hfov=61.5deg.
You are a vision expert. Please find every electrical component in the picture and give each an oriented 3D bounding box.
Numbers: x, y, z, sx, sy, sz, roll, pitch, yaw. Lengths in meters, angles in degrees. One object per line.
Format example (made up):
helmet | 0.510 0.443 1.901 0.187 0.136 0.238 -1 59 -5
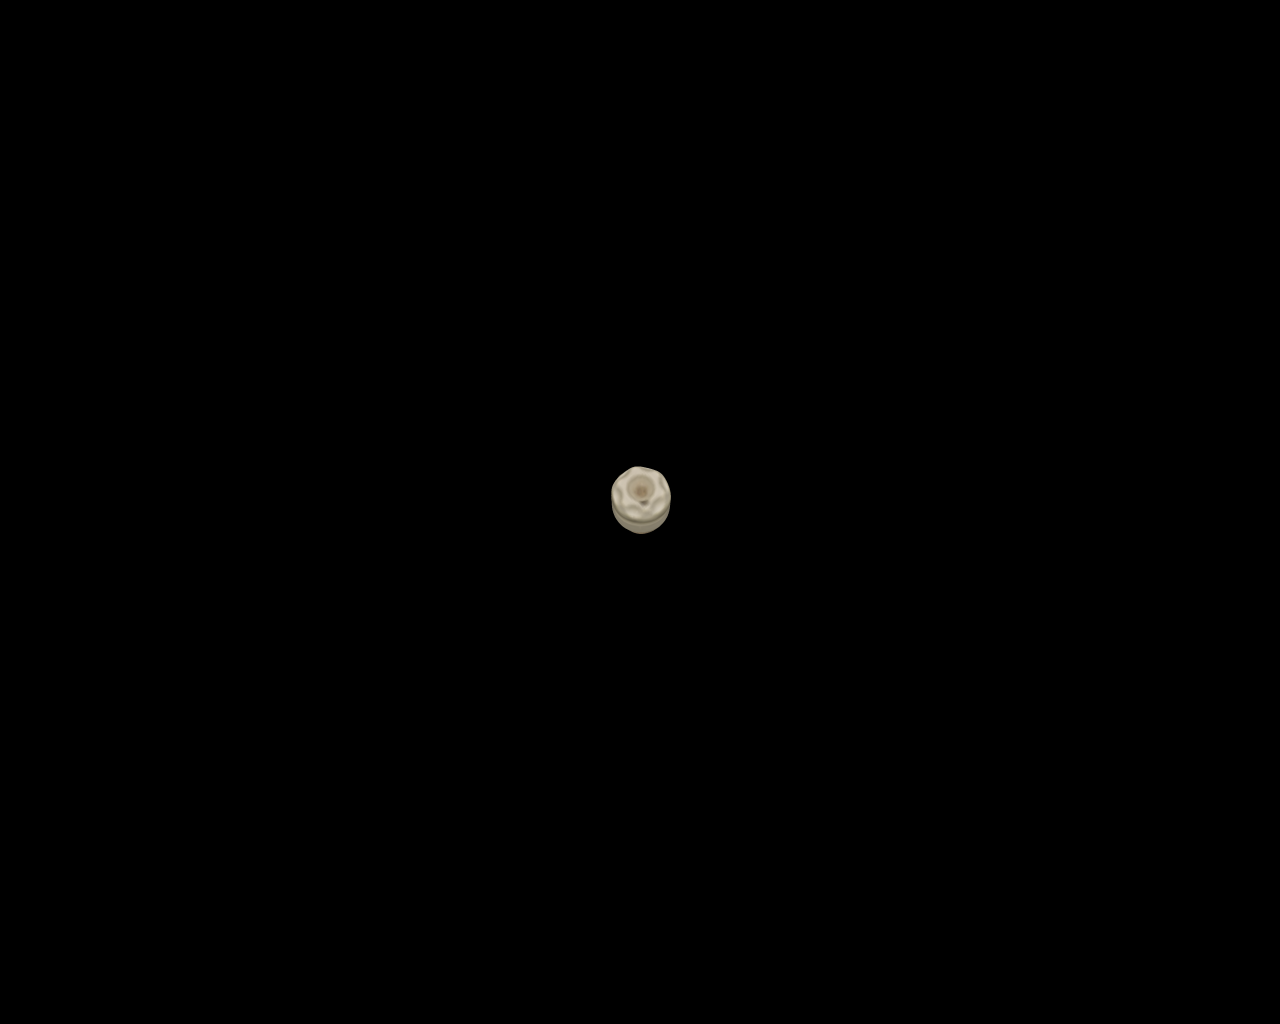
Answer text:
electrical component | 0.001 -0.003 0.650 0.035 0.035 0.061 0 -23 0
